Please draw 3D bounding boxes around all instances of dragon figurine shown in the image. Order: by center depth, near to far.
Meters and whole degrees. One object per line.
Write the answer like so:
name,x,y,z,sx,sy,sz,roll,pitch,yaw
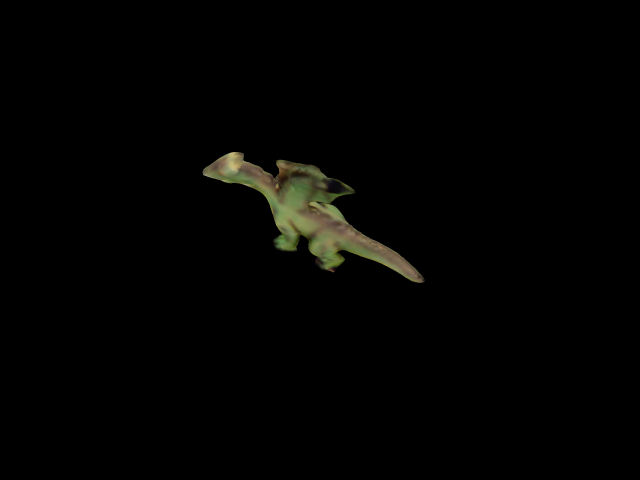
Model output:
dragon figurine,0.003,-0.043,0.850,0.411,0.124,0.239,21,-16,7
